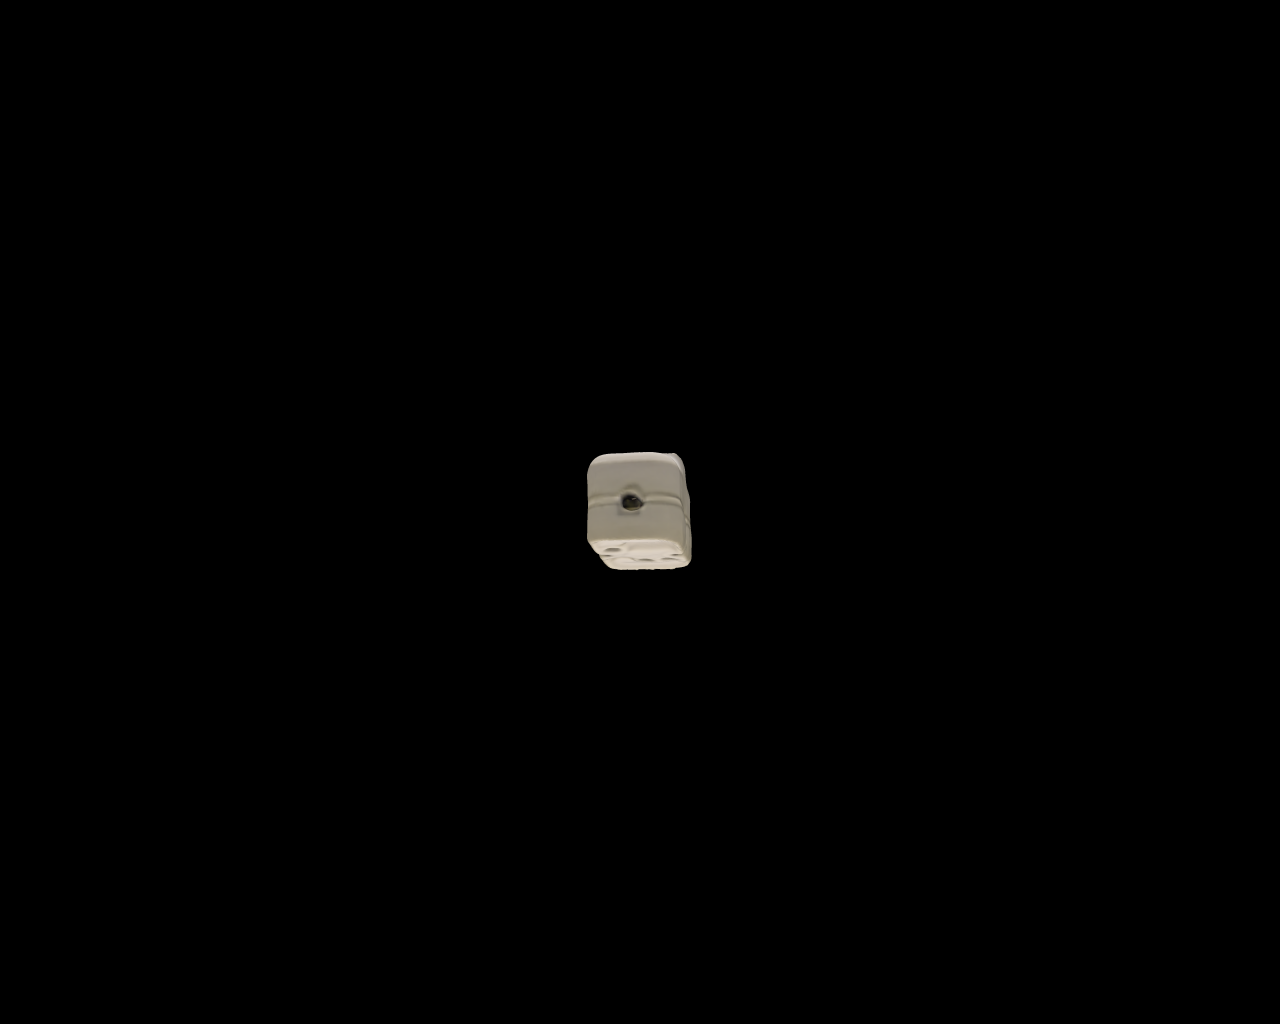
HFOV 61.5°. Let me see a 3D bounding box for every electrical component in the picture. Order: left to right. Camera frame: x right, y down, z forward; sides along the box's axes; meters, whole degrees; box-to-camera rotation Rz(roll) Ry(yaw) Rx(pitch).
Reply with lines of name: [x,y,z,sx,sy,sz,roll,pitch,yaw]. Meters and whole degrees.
electrical component: [0.001,-0.003,0.650,0.054,0.059,0.095,-2,-14,7]
